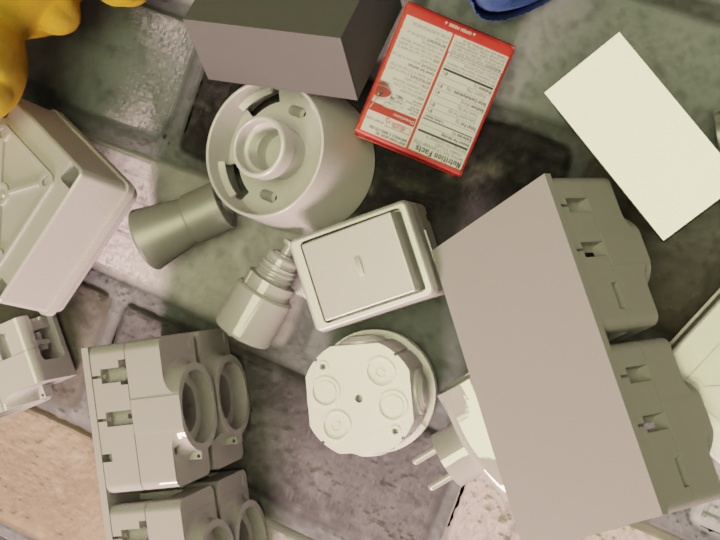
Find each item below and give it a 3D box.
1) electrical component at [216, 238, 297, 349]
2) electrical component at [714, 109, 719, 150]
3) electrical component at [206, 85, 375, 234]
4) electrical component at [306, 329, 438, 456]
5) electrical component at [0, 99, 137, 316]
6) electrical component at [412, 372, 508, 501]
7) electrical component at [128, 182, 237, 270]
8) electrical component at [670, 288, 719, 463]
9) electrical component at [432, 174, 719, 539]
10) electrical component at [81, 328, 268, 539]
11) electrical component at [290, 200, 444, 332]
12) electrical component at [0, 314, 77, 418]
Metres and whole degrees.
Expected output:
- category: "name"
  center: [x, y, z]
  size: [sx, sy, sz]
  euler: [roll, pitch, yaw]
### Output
- category: "electrical component"
  center: [-0.063, 0.015, 0.708]
  size: [0.040, 0.040, 0.078]
  euler: [31, 98, 13]
- category: "electrical component"
  center: [0.232, -0.081, 0.625]
  size: [0.046, 0.040, 0.040]
  euler: [-10, 88, 21]
- category: "electrical component"
  center: [-0.048, -0.075, 0.703]
  size: [0.099, 0.064, 0.099]
  euler: [-3, 84, 28]
- category: "electrical component"
  center: [0.006, 0.079, 0.683]
  size: [0.080, 0.051, 0.080]
  euler: [0, 91, 16]
- category: "electrical component"
  center: [-0.222, -0.044, 0.727]
  size: [0.109, 0.056, 0.108]
  euler: [42, 102, 32]
- category: "electrical component"
  center: [0.071, 0.108, 0.666]
  size: [0.079, 0.044, 0.077]
  euler: [-33, 86, 10]
- category: "electrical component"
  center: [-0.116, -0.033, 0.723]
  size: [0.065, 0.044, 0.044]
  euler: [-23, 84, 10]
- category: "electrical component"
  center: [0.235, 0.063, 0.616]
  size: [0.109, 0.056, 0.108]
  euler: [42, 101, 11]
- category: "electrical component"
  center: [0.120, 0.052, 0.608]
  size: [0.105, 0.060, 0.186]
  euler: [-36, 64, 50]
- category: "electrical component"
  center: [-0.113, 0.135, 0.689]
  size: [0.060, 0.105, 0.186]
  euler: [-8, 88, 16]
- category: "electrical component"
  center: [0.000, 0.000, 0.679]
  size: [0.096, 0.061, 0.061]
  euler: [-19, 85, 15]
- category: "electrical component"
  center: [-0.253, 0.073, 0.756]
  size: [0.089, 0.050, 0.055]
  euler: [-22, 84, 15]
